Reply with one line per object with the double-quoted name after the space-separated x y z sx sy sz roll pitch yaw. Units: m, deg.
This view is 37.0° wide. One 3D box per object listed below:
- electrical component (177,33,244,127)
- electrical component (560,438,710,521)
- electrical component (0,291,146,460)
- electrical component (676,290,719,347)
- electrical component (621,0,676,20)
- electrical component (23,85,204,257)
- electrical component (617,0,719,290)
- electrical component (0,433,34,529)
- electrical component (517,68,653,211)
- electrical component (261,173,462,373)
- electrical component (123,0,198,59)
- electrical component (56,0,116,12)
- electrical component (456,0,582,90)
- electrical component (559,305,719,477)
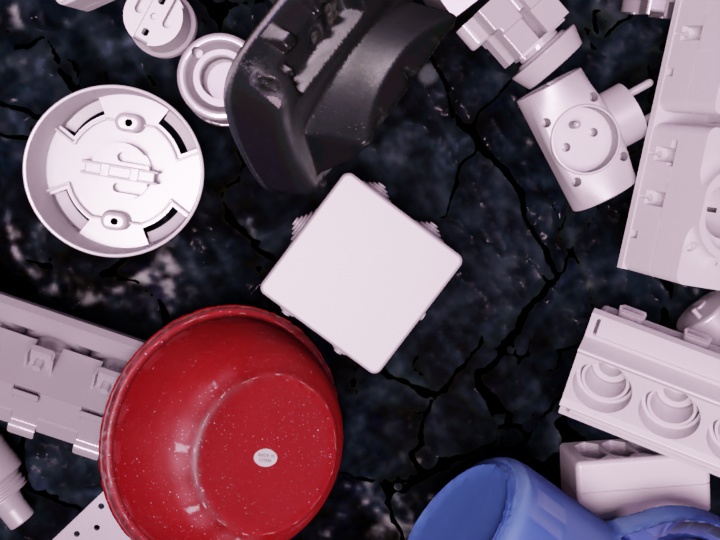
-0.082 -0.114 0.641 0.055 0.047 0.055 0 96 -3 "electrical component"
0.174 0.149 0.683 0.083 0.047 0.075 -4 97 -2 "electrical component"
-0.189 0.062 0.642 0.121 0.063 0.078 19 136 -5 "electrical component"
0.235 0.048 0.678 0.040 0.040 0.078 -41 96 2 "electrical component"
0.179 -0.177 0.651 0.040 0.040 0.046 8 102 -4 "electrical component"
-0.141 -0.058 0.636 0.099 0.064 0.099 0 96 -3 "electrical component"
0.232 -0.080 0.636 0.105 0.060 0.186 8 97 -26 "electrical component"
-0.227 0.131 0.664 0.043 0.043 0.062 -35 98 1 "electrical component"
0.148 -0.088 0.657 0.079 0.044 0.077 -29 97 1 "electrical component"
0.000 0.000 0.657 0.100 0.048 0.099 37 94 -6 "electrical component"
-0.119 -0.147 0.636 0.040 0.046 0.040 0 96 -2 "electrical component"
-0.149 -0.192 0.626 0.096 0.061 0.061 -21 97 7 "electrical component"
0.100 -0.143 0.647 0.066 0.048 0.055 -43 94 -10 "electrical component"
0.191 0.070 0.646 0.121 0.063 0.078 21 125 15 "electrical component"
